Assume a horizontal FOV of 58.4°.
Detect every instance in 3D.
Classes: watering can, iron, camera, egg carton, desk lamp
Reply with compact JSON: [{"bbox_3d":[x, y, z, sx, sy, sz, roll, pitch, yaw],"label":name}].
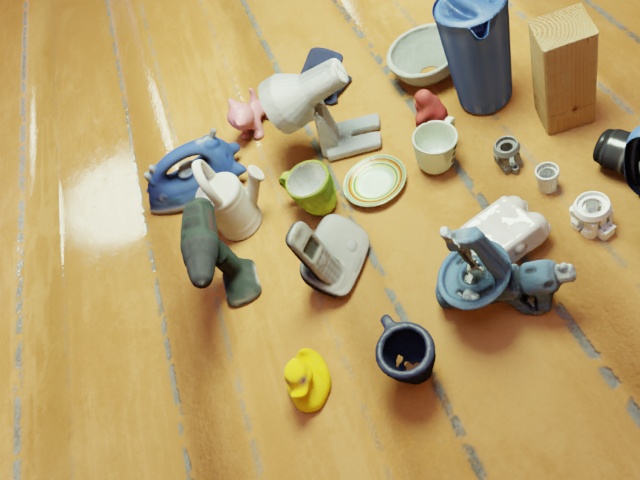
[{"bbox_3d":[-0.195,-0.095,1.165,0.173,0.195,0.100,-42,51,-7],"label":"watering can"},{"bbox_3d":[-0.303,-0.154,1.287,0.258,0.142,0.118,-26,51,5],"label":"iron"},{"bbox_3d":[0.539,-0.154,0.946,0.136,0.101,0.143,31,74,36],"label":"camera"},{"bbox_3d":[0.305,-0.005,0.967,0.150,0.070,0.107,-37,51,-3],"label":"egg carton"},{"bbox_3d":[0.003,-0.271,1.187,0.203,0.214,0.118,-13,54,16],"label":"desk lamp"}]

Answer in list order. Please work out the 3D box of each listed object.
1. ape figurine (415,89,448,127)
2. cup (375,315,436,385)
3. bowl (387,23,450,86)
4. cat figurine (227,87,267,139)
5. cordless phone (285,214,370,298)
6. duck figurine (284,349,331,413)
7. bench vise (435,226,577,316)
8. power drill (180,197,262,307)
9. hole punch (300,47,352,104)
[{"bbox_3d":[0.219,-0.273,1.172,0.075,0.092,0.078,32,75,36],"label":"ape figurine"},{"bbox_3d":[0.135,0.178,0.899,0.091,0.095,0.117,-32,51,0],"label":"cup"},{"bbox_3d":[0.235,-0.394,1.260,0.167,0.075,0.167,-11,54,16],"label":"bowl"},{"bbox_3d":[-0.172,-0.299,1.344,0.067,0.118,0.128,7,61,27],"label":"cat figurine"},{"bbox_3d":[0.009,0.004,1.015,0.093,0.185,0.148,8,62,28],"label":"cordless phone"},{"bbox_3d":[-0.029,0.223,0.946,0.077,0.086,0.104,-11,54,16],"label":"duck figurine"},{"bbox_3d":[0.264,0.032,0.862,0.207,0.220,0.121,-19,52,11],"label":"bench vise"},{"bbox_3d":[-0.189,0.037,1.064,0.075,0.209,0.229,-26,51,5],"label":"power drill"},{"bbox_3d":[0.006,-0.386,1.343,0.108,0.091,0.101,25,70,35],"label":"hole punch"}]
